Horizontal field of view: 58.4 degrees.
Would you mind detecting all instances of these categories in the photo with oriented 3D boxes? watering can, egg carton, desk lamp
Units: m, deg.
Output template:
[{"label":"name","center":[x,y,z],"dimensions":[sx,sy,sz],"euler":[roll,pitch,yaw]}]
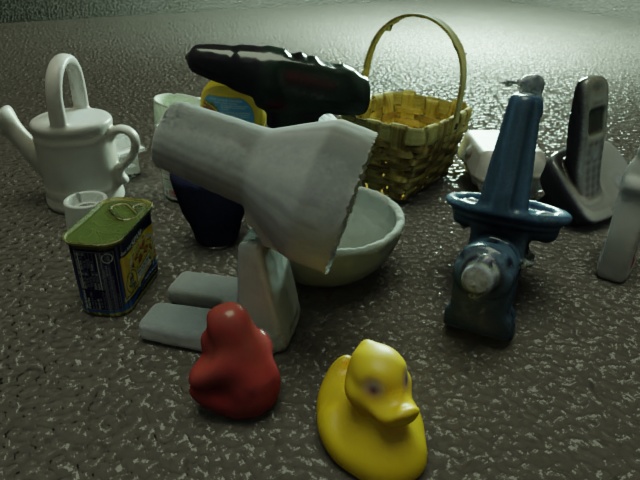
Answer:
[{"label":"watering can","center":[-0.325,-0.139,0.737],"dimensions":[0.173,0.194,0.100],"euler":[-10,31,-19]},{"label":"egg carton","center":[0.264,-0.115,0.842],"dimensions":[0.107,0.069,0.150],"euler":[0,29,-2]},{"label":"desk lamp","center":[-0.057,-0.007,0.486],"dimensions":[0.203,0.214,0.118],"euler":[7,29,11]}]

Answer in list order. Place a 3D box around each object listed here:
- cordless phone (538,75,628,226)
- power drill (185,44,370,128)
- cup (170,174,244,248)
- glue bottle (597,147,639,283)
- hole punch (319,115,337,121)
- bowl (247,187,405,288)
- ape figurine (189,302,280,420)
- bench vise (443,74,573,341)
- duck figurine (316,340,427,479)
[{"label":"cordless phone","center":[0.359,-0.121,0.736],"dimensions":[0.148,0.185,0.093],"euler":[-22,36,-35]},{"label":"power drill","center":[-0.051,-0.148,0.749],"dimensions":[0.229,0.208,0.075],"euler":[-3,29,-7]},{"label":"cup","center":[-0.127,-0.047,0.681],"dimensions":[0.092,0.095,0.117],"euler":[-6,30,-11]},{"label":"glue bottle","center":[0.335,-0.044,0.609],"dimensions":[0.037,0.173,0.078],"euler":[17,33,27]},{"label":"hole punch","center":[-0.021,-0.187,0.942],"dimensions":[0.100,0.091,0.109],"euler":[25,37,37]},{"label":"bowl","center":[0.006,0.002,0.616],"dimensions":[0.167,0.075,0.167],"euler":[1,29,0]},{"label":"ape figurine","center":[-0.067,0.087,0.442],"dimensions":[0.078,0.092,0.075],"euler":[-20,35,-33]},{"label":"bench vise","center":[0.182,-0.029,0.529],"dimensions":[0.121,0.220,0.207],"euler":[4,29,6]},{"label":"duck figurine","center":[0.037,0.110,0.410],"dimensions":[0.078,0.086,0.104],"euler":[-12,31,-22]}]
